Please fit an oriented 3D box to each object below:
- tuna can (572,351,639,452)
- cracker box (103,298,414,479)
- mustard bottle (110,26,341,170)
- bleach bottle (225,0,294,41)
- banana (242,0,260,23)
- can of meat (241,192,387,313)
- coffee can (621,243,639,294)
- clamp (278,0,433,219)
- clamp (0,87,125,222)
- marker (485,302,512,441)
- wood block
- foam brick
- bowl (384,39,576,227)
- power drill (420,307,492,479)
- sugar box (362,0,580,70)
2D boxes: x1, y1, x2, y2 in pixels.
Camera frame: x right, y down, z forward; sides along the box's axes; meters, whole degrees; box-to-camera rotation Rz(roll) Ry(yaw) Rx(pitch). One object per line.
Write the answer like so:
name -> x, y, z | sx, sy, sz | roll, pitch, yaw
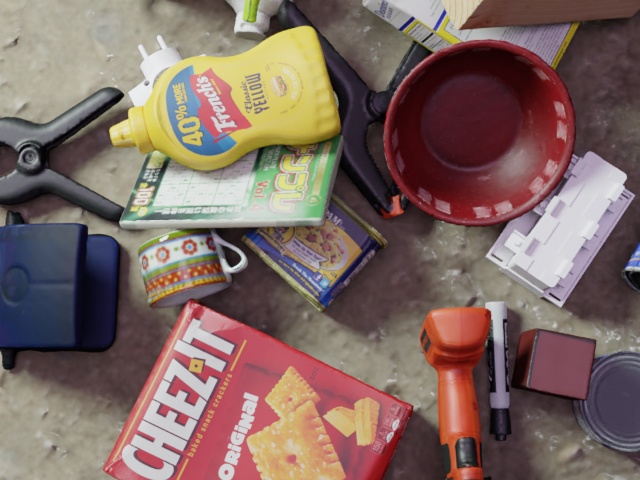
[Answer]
tuna can -> 0.264, 0.140, 0.926 | 0.086, 0.034, 0.086 | 0, 82, 0
cracker box -> -0.050, 0.168, 0.903 | 0.214, 0.072, 0.164 | 25, 83, 4
mustard bottle -> -0.084, -0.111, 0.905 | 0.191, 0.058, 0.096 | -15, 87, 2
bleach bottle -> -0.057, -0.309, 0.977 | 0.102, 0.068, 0.251 | 7, 84, -3
banana -> -0.008, -0.268, 0.941 | 0.037, 0.069, 0.197 | 32, 57, 33
can of meat -> -0.006, 0.001, 0.935 | 0.102, 0.057, 0.084 | 41, 86, 6
coffee can -> 0.338, -0.007, 0.913 | 0.103, 0.103, 0.140 | 31, 83, 4
clamp -> 0.043, -0.125, 0.956 | 0.164, 0.036, 0.210 | 1, 84, -13
clamp -> -0.250, -0.082, 0.956 | 0.171, 0.039, 0.120 | 5, 81, -4
marker -> 0.157, 0.115, 0.937 | 0.020, 0.020, 0.121 | -1, 82, 0
wood block -> 0.200, -0.245, 0.905 | 0.205, 0.091, 0.090 | -11, 69, -30
foam brick -> 0.198, 0.107, 0.910 | 0.053, 0.078, 0.051 | 11, 83, 3
bowl -> 0.133, -0.095, 0.914 | 0.162, 0.055, 0.162 | 0, 110, 0
power drill -> 0.116, 0.153, 0.859 | 0.057, 0.184, 0.187 | 0, 72, 0
sugar box -> 0.135, -0.202, 0.949 | 0.176, 0.048, 0.093 | 32, 75, -6
